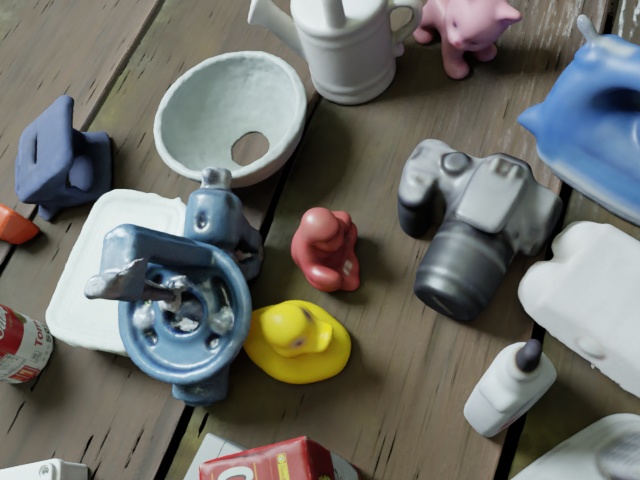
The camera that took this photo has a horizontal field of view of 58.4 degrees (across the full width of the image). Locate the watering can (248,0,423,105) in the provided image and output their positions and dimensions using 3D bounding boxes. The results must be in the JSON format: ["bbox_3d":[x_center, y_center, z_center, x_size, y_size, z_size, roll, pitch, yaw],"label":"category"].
[{"bbox_3d":[0.013,-0.236,0.590,0.173,0.194,0.101,-20,63,3],"label":"watering can"}]

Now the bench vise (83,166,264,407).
[{"bbox_3d":[-0.126,0.021,0.485,0.121,0.220,0.207,-15,63,5],"label":"bench vise"}]

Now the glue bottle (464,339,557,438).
[{"bbox_3d":[0.142,0.101,0.416,0.078,0.173,0.037,-41,63,-8],"label":"glue bottle"}]

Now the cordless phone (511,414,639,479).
[{"bbox_3d":[0.191,0.169,0.366,0.147,0.185,0.094,-35,63,-5],"label":"cordless phone"}]

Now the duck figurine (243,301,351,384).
[{"bbox_3d":[-0.028,0.083,0.510,0.104,0.086,0.077,11,68,17],"label":"duck figurine"}]

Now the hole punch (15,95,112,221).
[{"bbox_3d":[-0.302,-0.093,0.649,0.101,0.091,0.108,-16,63,5],"label":"hole punch"}]

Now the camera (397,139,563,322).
[{"bbox_3d":[0.124,-0.009,0.512,0.142,0.101,0.137,25,73,22],"label":"camera"}]

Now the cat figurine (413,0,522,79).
[{"bbox_3d":[0.151,-0.240,0.605,0.067,0.118,0.127,-32,63,-3],"label":"cat figurine"}]

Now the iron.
[{"bbox_3d":[0.306,-0.089,0.487,0.119,0.142,0.257,-45,64,-10],"label":"iron"}]

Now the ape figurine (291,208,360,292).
[{"bbox_3d":[0.005,0.002,0.538,0.076,0.092,0.078,28,74,22],"label":"ape figurine"}]

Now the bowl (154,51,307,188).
[{"bbox_3d":[-0.088,-0.119,0.624,0.167,0.075,0.167,-5,64,10],"label":"bowl"}]

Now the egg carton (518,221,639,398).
[{"bbox_3d":[0.247,0.056,0.473,0.150,0.069,0.107,38,78,25],"label":"egg carton"}]
